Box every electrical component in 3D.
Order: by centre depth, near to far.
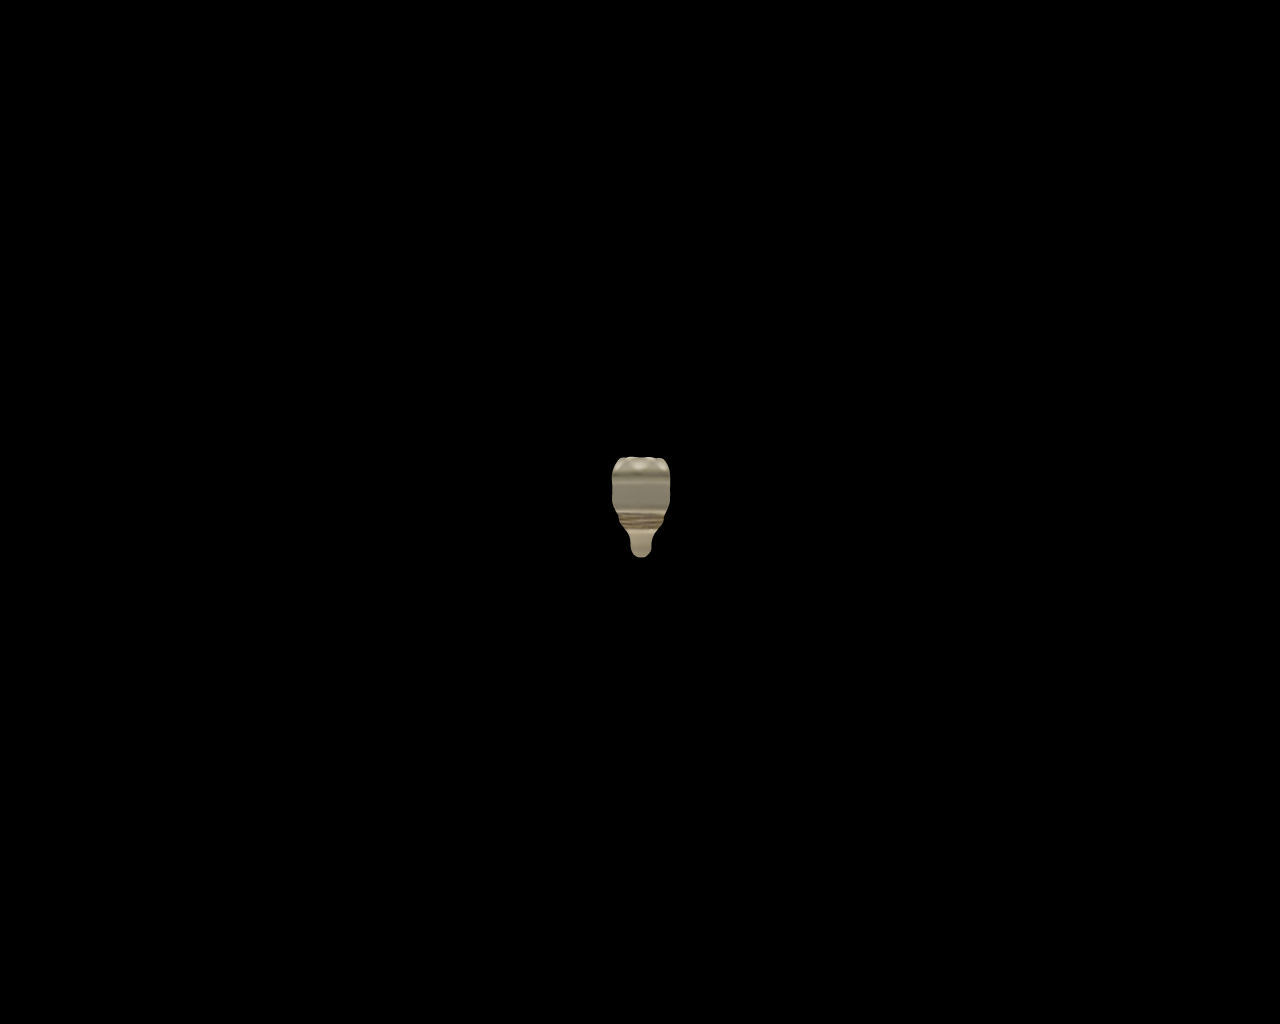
[{"bbox_3d":[0.001,-0.003,0.650,0.035,0.061,0.035,0,0,0],"label":"electrical component"}]
